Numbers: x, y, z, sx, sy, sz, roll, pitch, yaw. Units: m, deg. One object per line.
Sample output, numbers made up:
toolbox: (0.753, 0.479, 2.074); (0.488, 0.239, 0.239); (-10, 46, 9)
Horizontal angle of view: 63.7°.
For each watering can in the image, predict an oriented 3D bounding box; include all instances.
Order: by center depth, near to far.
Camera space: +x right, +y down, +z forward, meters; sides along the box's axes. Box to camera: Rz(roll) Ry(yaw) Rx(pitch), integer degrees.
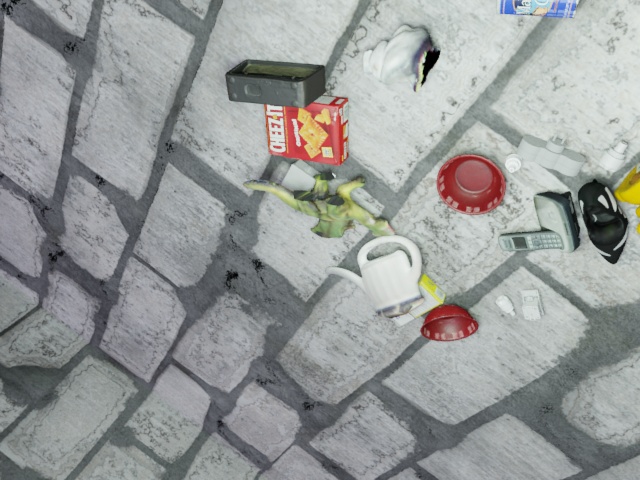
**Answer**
watering can: (0.163, 0.118, 1.470); (0.343, 0.105, 0.226); (-28, 78, 44)

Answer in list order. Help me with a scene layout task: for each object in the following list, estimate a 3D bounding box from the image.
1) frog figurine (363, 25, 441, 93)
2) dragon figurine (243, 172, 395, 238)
frog figurine: (0.166, -0.407, 1.133); (0.160, 0.122, 0.137); (24, 96, 22)
dragon figurine: (0.004, -0.071, 1.418); (0.411, 0.125, 0.237); (8, 144, 12)
